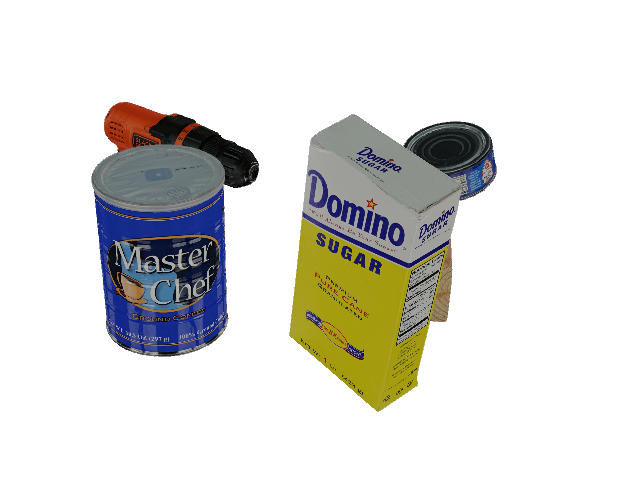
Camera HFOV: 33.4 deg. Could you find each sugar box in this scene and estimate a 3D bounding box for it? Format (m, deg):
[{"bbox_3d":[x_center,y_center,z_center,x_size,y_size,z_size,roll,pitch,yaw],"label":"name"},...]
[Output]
[{"bbox_3d":[0.029,0.018,0.680,0.048,0.176,0.093,-31,53,-32],"label":"sugar box"}]

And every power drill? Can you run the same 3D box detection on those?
[{"bbox_3d":[-0.144,-0.037,1.100,0.185,0.188,0.057,24,33,28],"label":"power drill"}]

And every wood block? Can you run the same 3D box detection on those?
[{"bbox_3d":[0.148,0.033,1.597,0.091,0.090,0.206,4,24,4],"label":"wood block"}]

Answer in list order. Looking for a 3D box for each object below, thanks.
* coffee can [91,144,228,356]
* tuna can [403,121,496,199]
[{"bbox_3d":[-0.127,0.007,0.861,0.103,0.140,0.103,1,31,-1],"label":"coffee can"},{"bbox_3d":[0.118,-0.074,0.986,0.086,0.034,0.086,-10,38,8],"label":"tuna can"}]
